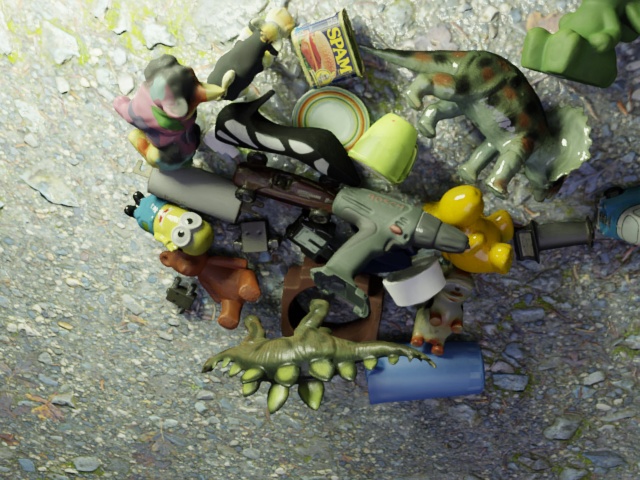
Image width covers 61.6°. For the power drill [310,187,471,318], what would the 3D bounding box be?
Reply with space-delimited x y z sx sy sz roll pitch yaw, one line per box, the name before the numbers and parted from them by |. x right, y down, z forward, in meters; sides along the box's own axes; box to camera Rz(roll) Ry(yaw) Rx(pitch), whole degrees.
power drill | 0.099 0.019 0.860 0.232 0.207 0.086 30 160 16

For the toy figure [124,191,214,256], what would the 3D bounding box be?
toy figure | -0.279 -0.034 1.010 0.180 0.089 0.082 23 99 25

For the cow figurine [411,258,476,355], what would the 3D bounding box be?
cow figurine | 0.244 0.123 1.046 0.085 0.127 0.194 16 138 -2

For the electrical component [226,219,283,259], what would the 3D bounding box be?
electrical component | -0.126 -0.001 1.053 0.102 0.045 0.078 -10 93 12

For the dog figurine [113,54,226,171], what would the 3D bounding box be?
dog figurine | -0.222 -0.189 0.835 0.219 0.108 0.191 16 136 49

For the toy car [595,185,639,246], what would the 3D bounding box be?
toy car | 0.553 -0.038 0.892 0.162 0.103 0.109 -6 122 10

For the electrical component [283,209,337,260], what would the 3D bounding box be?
electrical component | -0.002 -0.003 1.028 0.119 0.048 0.075 31 123 -13

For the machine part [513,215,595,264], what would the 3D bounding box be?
machine part | 0.421 -0.002 0.971 0.139 0.039 0.084 -12 112 25

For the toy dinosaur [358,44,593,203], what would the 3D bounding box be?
toy dinosaur | 0.259 -0.203 0.819 0.192 0.131 0.404 -43 100 -1

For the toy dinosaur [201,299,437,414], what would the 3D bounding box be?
toy dinosaur | -0.024 0.213 0.984 0.472 0.199 0.104 -14 123 19

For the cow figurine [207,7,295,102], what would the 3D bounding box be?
cow figurine | -0.109 -0.285 0.826 0.068 0.098 0.167 41 114 -14

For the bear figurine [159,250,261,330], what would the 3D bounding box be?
bear figurine | -0.221 0.066 1.062 0.195 0.132 0.120 33 110 -20

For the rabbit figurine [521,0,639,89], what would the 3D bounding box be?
rabbit figurine | 0.386 -0.302 0.735 0.159 0.121 0.170 12 110 -4

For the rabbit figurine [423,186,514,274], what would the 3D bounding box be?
rabbit figurine | 0.250 -0.032 0.932 0.163 0.122 0.173 5 148 31

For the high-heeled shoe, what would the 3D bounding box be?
high-heeled shoe | -0.058 -0.144 0.902 0.248 0.086 0.145 43 127 -19

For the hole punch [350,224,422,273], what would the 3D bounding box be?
hole punch | 0.100 0.024 0.978 0.115 0.092 0.142 42 151 -15

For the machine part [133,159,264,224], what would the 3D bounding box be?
machine part | -0.222 -0.092 0.983 0.243 0.079 0.079 19 124 -6

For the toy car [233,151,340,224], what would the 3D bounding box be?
toy car | -0.054 -0.093 0.948 0.202 0.089 0.053 17 156 -1

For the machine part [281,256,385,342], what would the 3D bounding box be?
machine part | 0.025 0.134 1.093 0.201 0.087 0.201 7 123 3

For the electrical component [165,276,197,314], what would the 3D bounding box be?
electrical component | -0.305 0.122 1.172 0.063 0.021 0.094 26 124 -9
